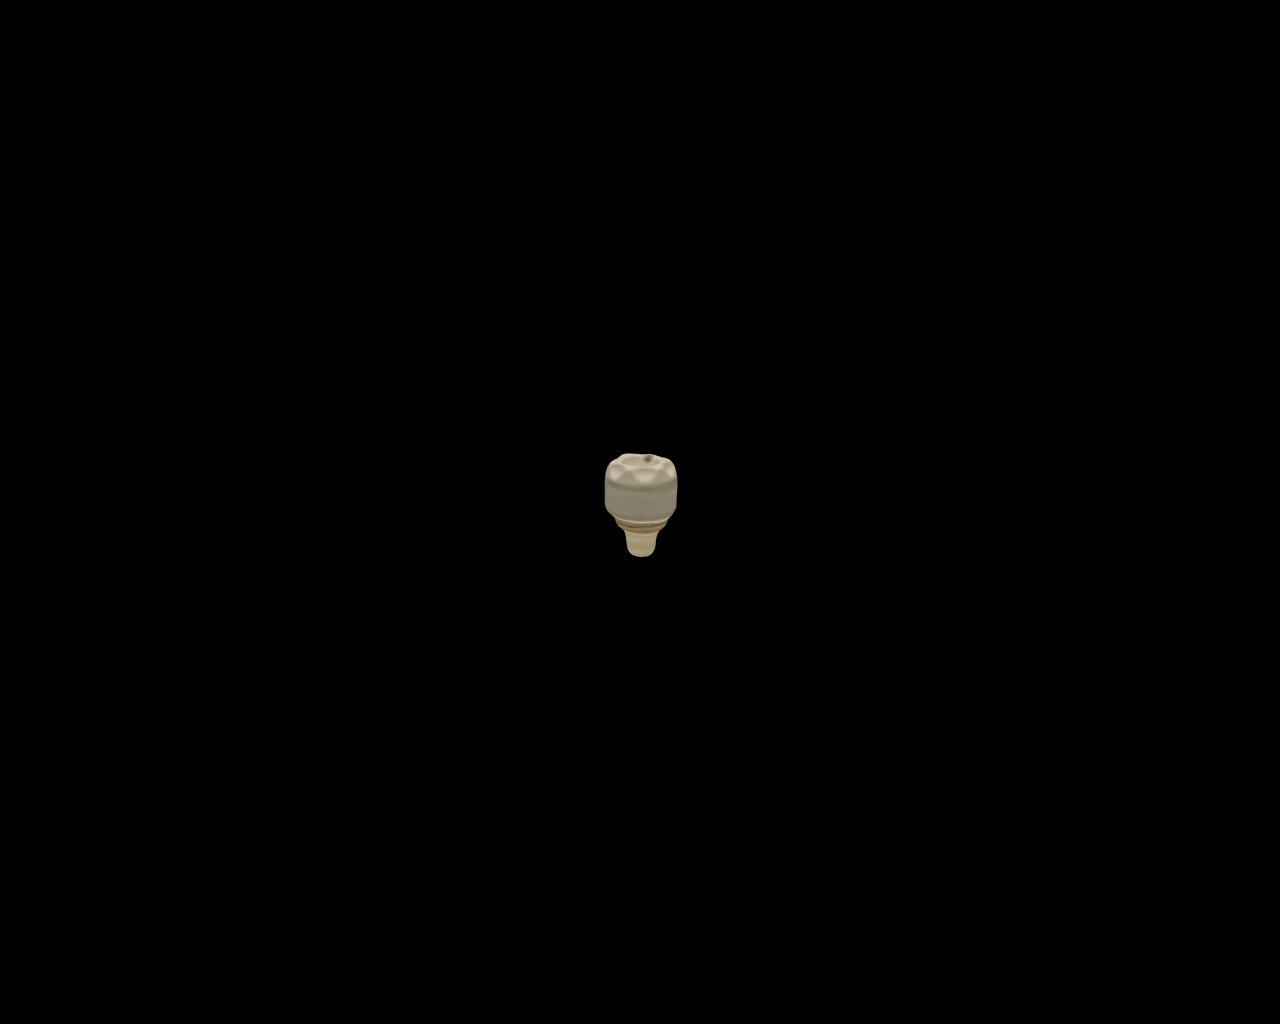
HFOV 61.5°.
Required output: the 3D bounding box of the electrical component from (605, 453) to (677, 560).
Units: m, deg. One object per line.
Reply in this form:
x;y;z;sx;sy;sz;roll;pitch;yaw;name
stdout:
0.001;-0.003;0.650;0.043;0.062;0.043;0;18;0;electrical component
